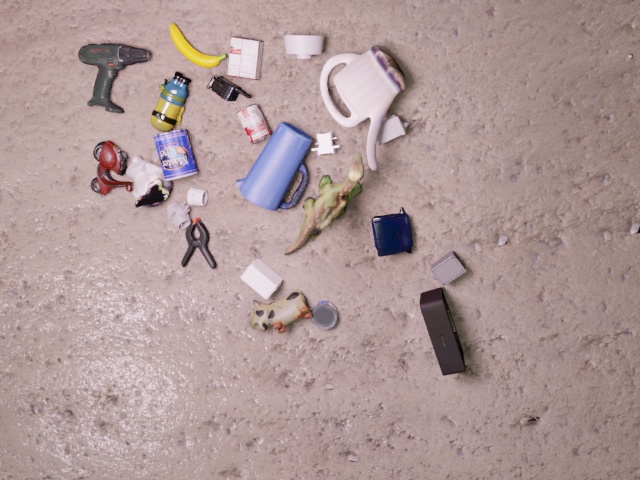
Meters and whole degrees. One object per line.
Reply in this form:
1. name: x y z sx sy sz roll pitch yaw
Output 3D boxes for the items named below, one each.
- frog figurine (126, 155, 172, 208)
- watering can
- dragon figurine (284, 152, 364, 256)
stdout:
1. frog figurine: -0.545 -0.185 1.625 0.162 0.122 0.135 52 123 34
2. watering can: 0.136 -0.378 1.392 0.222 0.104 0.352 -34 73 19
3. dragon figurine: 0.004 -0.073 1.446 0.122 0.246 0.406 35 106 -4
